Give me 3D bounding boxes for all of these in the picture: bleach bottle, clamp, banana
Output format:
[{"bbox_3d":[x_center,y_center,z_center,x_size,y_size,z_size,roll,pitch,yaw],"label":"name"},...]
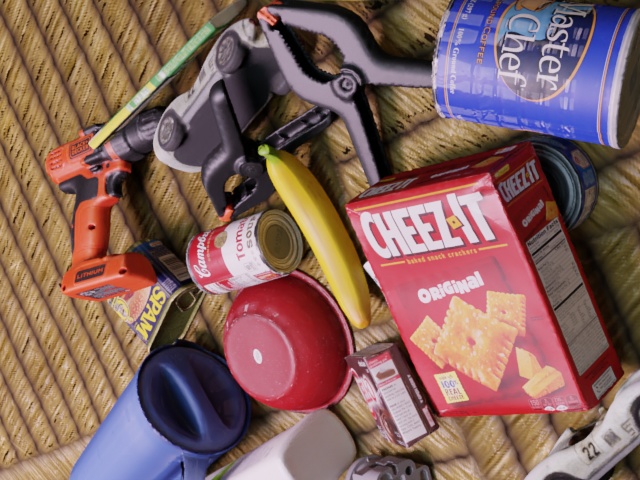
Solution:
[{"bbox_3d":[-0.074,0.260,1.141,0.068,0.102,0.251,54,135,-2],"label":"bleach bottle"},{"bbox_3d":[-0.057,-0.083,1.026,0.172,0.120,0.039,110,164,-49],"label":"clamp"},{"bbox_3d":[0.029,-0.132,0.941,0.210,0.036,0.165,34,124,6],"label":"clamp"},{"bbox_3d":[-0.003,-0.009,1.007,0.037,0.069,0.198,-26,102,27],"label":"banana"}]

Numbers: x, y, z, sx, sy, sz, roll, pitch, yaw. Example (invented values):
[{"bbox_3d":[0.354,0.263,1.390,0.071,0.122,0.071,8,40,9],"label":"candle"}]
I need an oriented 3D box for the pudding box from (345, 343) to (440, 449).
[{"bbox_3d":[0.064,0.141,0.987,0.090,0.039,0.113,63,169,2],"label":"pudding box"}]

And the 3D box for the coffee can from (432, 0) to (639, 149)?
[{"bbox_3d":[0.168,-0.131,0.804,0.140,0.102,0.103,13,112,24],"label":"coffee can"}]

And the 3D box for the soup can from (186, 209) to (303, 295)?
[{"bbox_3d":[-0.075,0.013,1.068,0.102,0.068,0.068,-17,94,40],"label":"soup can"}]

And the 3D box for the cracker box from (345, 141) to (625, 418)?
[{"bbox_3d":[0.133,0.041,0.887,0.165,0.072,0.213,-12,108,47],"label":"cracker box"}]

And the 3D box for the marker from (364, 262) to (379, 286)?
[{"bbox_3d":[0.084,0.066,0.997,0.121,0.020,0.020,52,128,12],"label":"marker"}]

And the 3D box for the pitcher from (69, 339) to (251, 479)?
[{"bbox_3d":[-0.188,0.238,1.184,0.145,0.149,0.243,45,130,5],"label":"pitcher"}]

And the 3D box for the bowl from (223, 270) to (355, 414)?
[{"bbox_3d":[-0.045,0.111,1.087,0.162,0.055,0.162,12,111,34],"label":"bowl"}]

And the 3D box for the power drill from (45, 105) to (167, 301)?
[{"bbox_3d":[-0.215,-0.038,1.130,0.185,0.057,0.187,-18,67,34],"label":"power drill"}]

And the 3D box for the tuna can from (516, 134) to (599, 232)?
[{"bbox_3d":[0.182,-0.043,0.879,0.086,0.033,0.086,12,112,34],"label":"tuna can"}]

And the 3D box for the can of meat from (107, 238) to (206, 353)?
[{"bbox_3d":[-0.181,0.059,1.172,0.084,0.057,0.102,43,125,21],"label":"can of meat"}]
